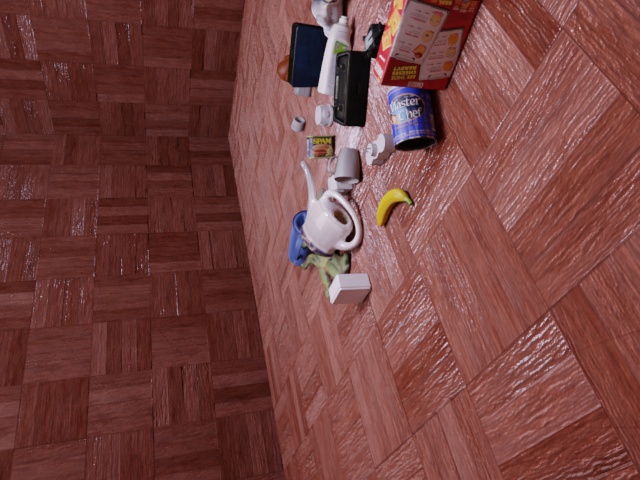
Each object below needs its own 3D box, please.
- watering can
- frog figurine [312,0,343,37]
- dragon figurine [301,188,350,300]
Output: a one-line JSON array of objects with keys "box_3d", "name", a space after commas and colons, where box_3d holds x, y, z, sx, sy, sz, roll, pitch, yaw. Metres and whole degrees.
[{"box_3d": [0.005, -0.088, 1.750, 0.352, 0.105, 0.220, 50, 125, 22], "name": "watering can"}, {"box_3d": [0.033, -0.749, 1.743, 0.140, 0.123, 0.155, -64, -19, -48], "name": "frog figurine"}, {"box_3d": [0.042, 0.039, 1.860, 0.246, 0.123, 0.403, 34, 127, 47], "name": "dragon figurine"}]
